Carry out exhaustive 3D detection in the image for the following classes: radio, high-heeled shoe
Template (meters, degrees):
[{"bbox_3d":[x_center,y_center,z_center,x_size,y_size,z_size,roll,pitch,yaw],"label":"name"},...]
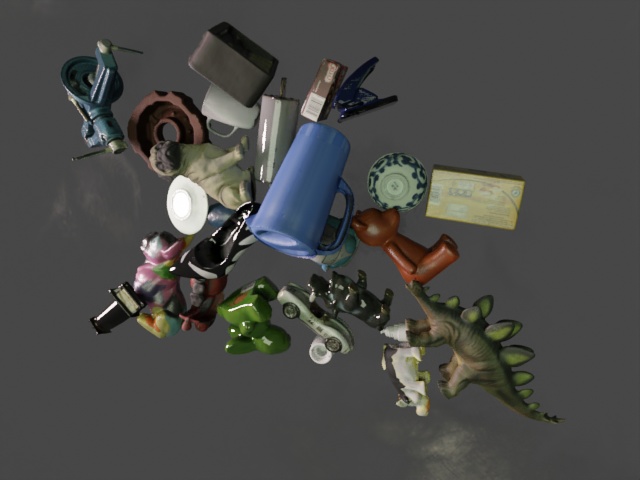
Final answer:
[{"bbox_3d":[-0.150,-0.321,0.969,0.131,0.230,0.073,34,109,-16],"label":"radio"},{"bbox_3d":[-0.208,0.003,1.082,0.249,0.145,0.086,-21,59,0],"label":"high-heeled shoe"}]

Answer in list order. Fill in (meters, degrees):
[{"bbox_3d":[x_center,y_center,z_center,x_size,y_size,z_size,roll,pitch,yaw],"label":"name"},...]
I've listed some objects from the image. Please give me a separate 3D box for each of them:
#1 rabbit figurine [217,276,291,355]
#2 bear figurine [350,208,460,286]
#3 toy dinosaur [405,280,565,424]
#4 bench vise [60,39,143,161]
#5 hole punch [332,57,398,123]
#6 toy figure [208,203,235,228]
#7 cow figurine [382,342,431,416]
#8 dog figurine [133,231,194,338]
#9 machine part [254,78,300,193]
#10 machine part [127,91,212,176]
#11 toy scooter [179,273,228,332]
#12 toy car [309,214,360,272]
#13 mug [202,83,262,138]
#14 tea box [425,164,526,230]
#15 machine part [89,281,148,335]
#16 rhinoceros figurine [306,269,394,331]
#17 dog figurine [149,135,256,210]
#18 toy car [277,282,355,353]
[{"bbox_3d":[-0.140,0.194,1.180,0.159,0.121,0.170,-28,112,12],"label":"rabbit figurine"},{"bbox_3d":[0.161,-0.008,1.055,0.132,0.120,0.196,-42,87,16],"label":"bear figurine"},{"bbox_3d":[0.322,0.236,1.074,0.198,0.105,0.470,-31,112,21],"label":"toy dinosaur"},{"bbox_3d":[-0.447,-0.297,1.087,0.240,0.129,0.223,-40,65,50],"label":"bench vise"},{"bbox_3d":[0.073,-0.274,0.997,0.116,0.142,0.092,-22,101,4],"label":"hole punch"},{"bbox_3d":[-0.161,-0.054,1.147,0.155,0.058,0.064,1,111,8],"label":"toy figure"},{"bbox_3d":[0.186,0.300,1.155,0.098,0.068,0.167,-6,100,20],"label":"cow figurine"},{"bbox_3d":[-0.339,0.087,1.202,0.191,0.108,0.219,40,107,1],"label":"dog figurine"},{"bbox_3d":[-0.087,-0.201,1.077,0.079,0.079,0.243,12,106,10],"label":"machine part"},{"bbox_3d":[-0.316,-0.226,1.137,0.180,0.056,0.179,4,106,13],"label":"machine part"},{"bbox_3d":[-0.259,0.129,1.178,0.075,0.135,0.183,16,107,11],"label":"toy scooter"},{"bbox_3d":[-0.002,-0.003,1.100,0.162,0.103,0.109,28,108,2],"label":"toy car"},{"bbox_3d":[-0.178,-0.257,1.084,0.107,0.081,0.109,24,104,-3],"label":"mug"},{"bbox_3d":[0.293,-0.084,1.025,0.170,0.068,0.098,11,108,9],"label":"tea box"},{"bbox_3d":[-0.441,0.153,1.166,0.139,0.039,0.084,-41,97,19],"label":"machine part"},{"bbox_3d":[0.064,0.121,1.132,0.190,0.073,0.112,27,130,-3],"label":"rhinoceros figurine"},{"bbox_3d":[-0.232,-0.123,1.081,0.191,0.121,0.172,-7,101,4],"label":"dog figurine"},{"bbox_3d":[-0.005,0.169,1.160,0.202,0.073,0.056,38,111,1],"label":"toy car"}]
